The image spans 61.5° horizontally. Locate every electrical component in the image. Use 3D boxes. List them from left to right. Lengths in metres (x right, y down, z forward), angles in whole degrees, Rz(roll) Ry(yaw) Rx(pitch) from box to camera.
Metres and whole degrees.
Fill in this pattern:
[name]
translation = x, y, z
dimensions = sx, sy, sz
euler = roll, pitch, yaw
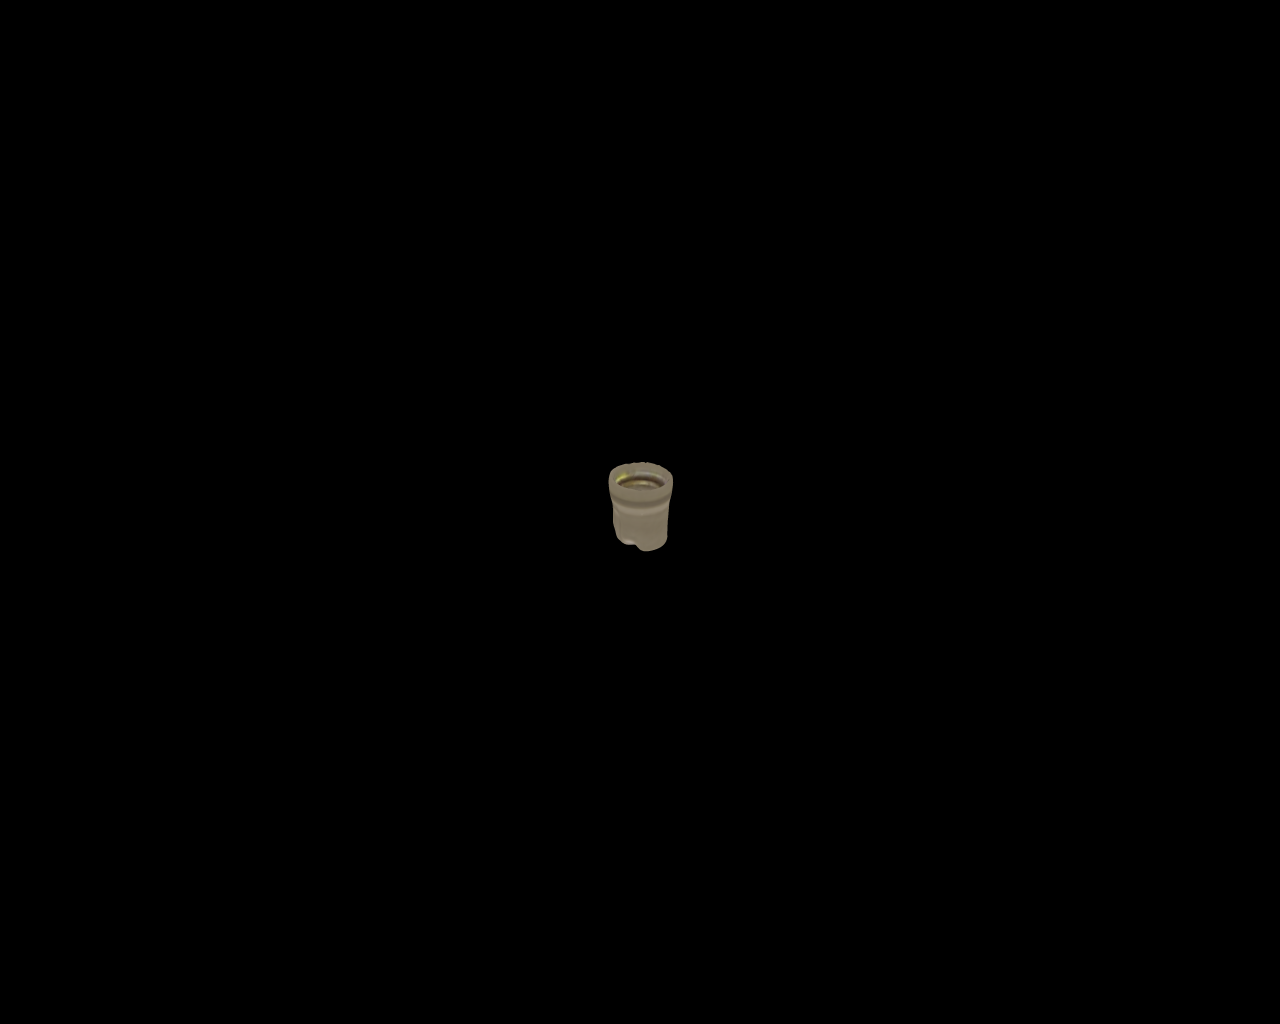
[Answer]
[electrical component]
translation = 0.001, -0.003, 0.650
dimensions = 0.040, 0.046, 0.040
euler = 0, 29, 0
